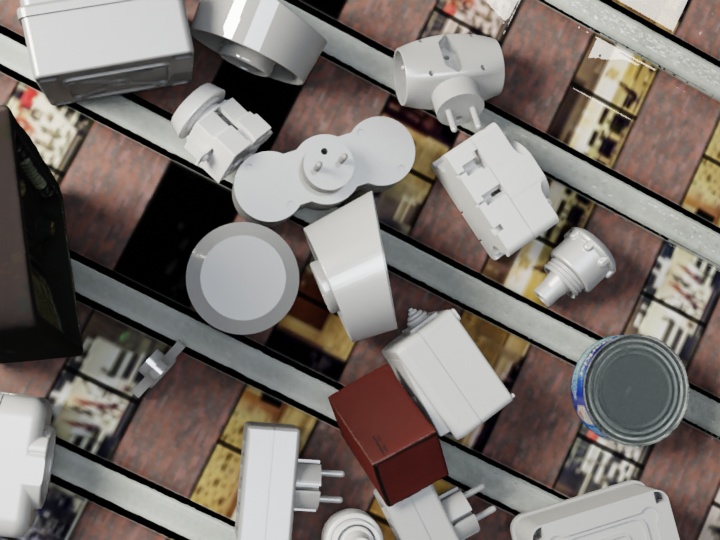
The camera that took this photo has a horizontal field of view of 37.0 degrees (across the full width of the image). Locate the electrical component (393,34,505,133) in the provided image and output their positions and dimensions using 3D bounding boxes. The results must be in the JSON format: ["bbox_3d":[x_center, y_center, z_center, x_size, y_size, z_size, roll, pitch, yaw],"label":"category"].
[{"bbox_3d":[0.071,-0.136,0.814,0.077,0.043,0.079,-8,59,-10],"label":"electrical component"}]

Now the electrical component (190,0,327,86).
[{"bbox_3d":[-0.072,-0.177,0.777,0.099,0.099,0.064,24,89,-7],"label":"electrical component"}]

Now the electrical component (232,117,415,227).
[{"bbox_3d":[-0.025,-0.074,0.787,0.138,0.074,0.052,-19,89,-10],"label":"electrical component"}]

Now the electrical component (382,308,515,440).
[{"bbox_3d":[0.057,0.073,0.796,0.061,0.062,0.096,-35,92,-10],"label":"electrical component"}]

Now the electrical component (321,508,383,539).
[{"bbox_3d":[-0.004,0.197,0.777,0.043,0.062,0.043,1,86,-9],"label":"electrical component"}]

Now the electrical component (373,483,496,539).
[{"bbox_3d":[0.064,0.185,0.797,0.076,0.047,0.083,-26,90,-9],"label":"electrical component"}]

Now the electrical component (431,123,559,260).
[{"bbox_3d":[0.106,-0.061,0.819,0.056,0.050,0.089,-34,92,-10],"label":"electrical component"}]

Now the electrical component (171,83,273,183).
[{"bbox_3d":[-0.104,-0.103,0.788,0.055,0.048,0.066,44,51,1],"label":"electrical component"}]

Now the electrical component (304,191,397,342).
[{"bbox_3d":[0.000,0.000,0.776,0.064,0.099,0.099,-23,90,-4],"label":"electrical component"}]

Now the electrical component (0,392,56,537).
[{"bbox_3d":[-0.247,0.134,0.746,0.059,0.054,0.095,8,85,-9],"label":"electrical component"}]

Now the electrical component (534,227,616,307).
[{"bbox_3d":[0.162,0.001,0.828,0.062,0.048,0.048,-43,93,-2],"label":"electrical component"}]

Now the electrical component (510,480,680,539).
[{"bbox_3d":[0.178,0.210,0.809,0.113,0.057,0.078,-14,88,-10],"label":"electrical component"}]

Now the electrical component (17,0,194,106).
[{"bbox_3d":[-0.174,-0.157,0.751,0.109,0.109,0.056,-12,91,-10],"label":"electrical component"}]

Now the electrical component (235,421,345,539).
[{"bbox_3d":[-0.049,0.155,0.781,0.076,0.047,0.083,5,85,-9],"label":"electrical component"}]

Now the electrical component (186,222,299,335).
[{"bbox_3d":[-0.086,0.007,0.783,0.080,0.051,0.080,1,86,-9],"label":"electrical component"}]
